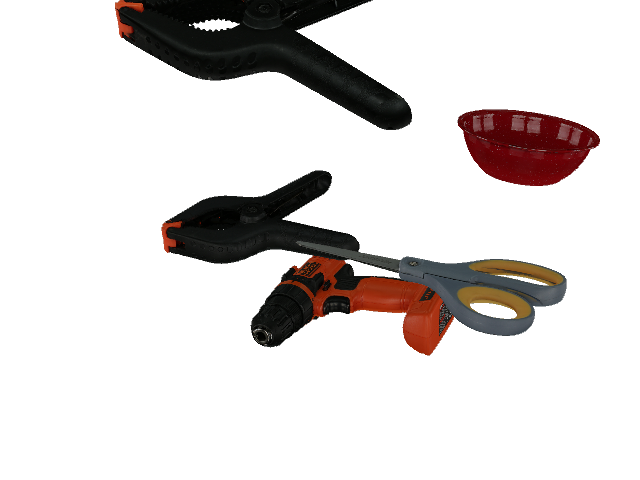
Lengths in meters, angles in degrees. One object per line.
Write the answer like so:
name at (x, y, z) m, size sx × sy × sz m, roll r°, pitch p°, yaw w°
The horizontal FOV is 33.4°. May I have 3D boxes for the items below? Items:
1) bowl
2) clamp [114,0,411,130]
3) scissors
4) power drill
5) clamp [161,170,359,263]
bowl at (0.234, -0.103, 1.223) m, size 0.162 × 0.055 × 0.162 m, roll 5°, pitch 22°, yaw -2°
clamp at (-0.032, -0.135, 0.711) m, size 0.210 × 0.164 × 0.036 m, roll -1°, pitch -40°, yaw -2°
scissors at (0.070, 0.031, 0.750) m, size 0.202 × 0.016 × 0.096 m, roll 5°, pitch 27°, yaw 12°
power drill at (0.038, 0.071, 1.132) m, size 0.188 × 0.057 × 0.184 m, roll 10°, pitch 29°, yaw 22°
clamp at (-0.055, -0.021, 0.958) m, size 0.171 × 0.039 × 0.120 m, roll -1°, pitch 32°, yaw -4°
